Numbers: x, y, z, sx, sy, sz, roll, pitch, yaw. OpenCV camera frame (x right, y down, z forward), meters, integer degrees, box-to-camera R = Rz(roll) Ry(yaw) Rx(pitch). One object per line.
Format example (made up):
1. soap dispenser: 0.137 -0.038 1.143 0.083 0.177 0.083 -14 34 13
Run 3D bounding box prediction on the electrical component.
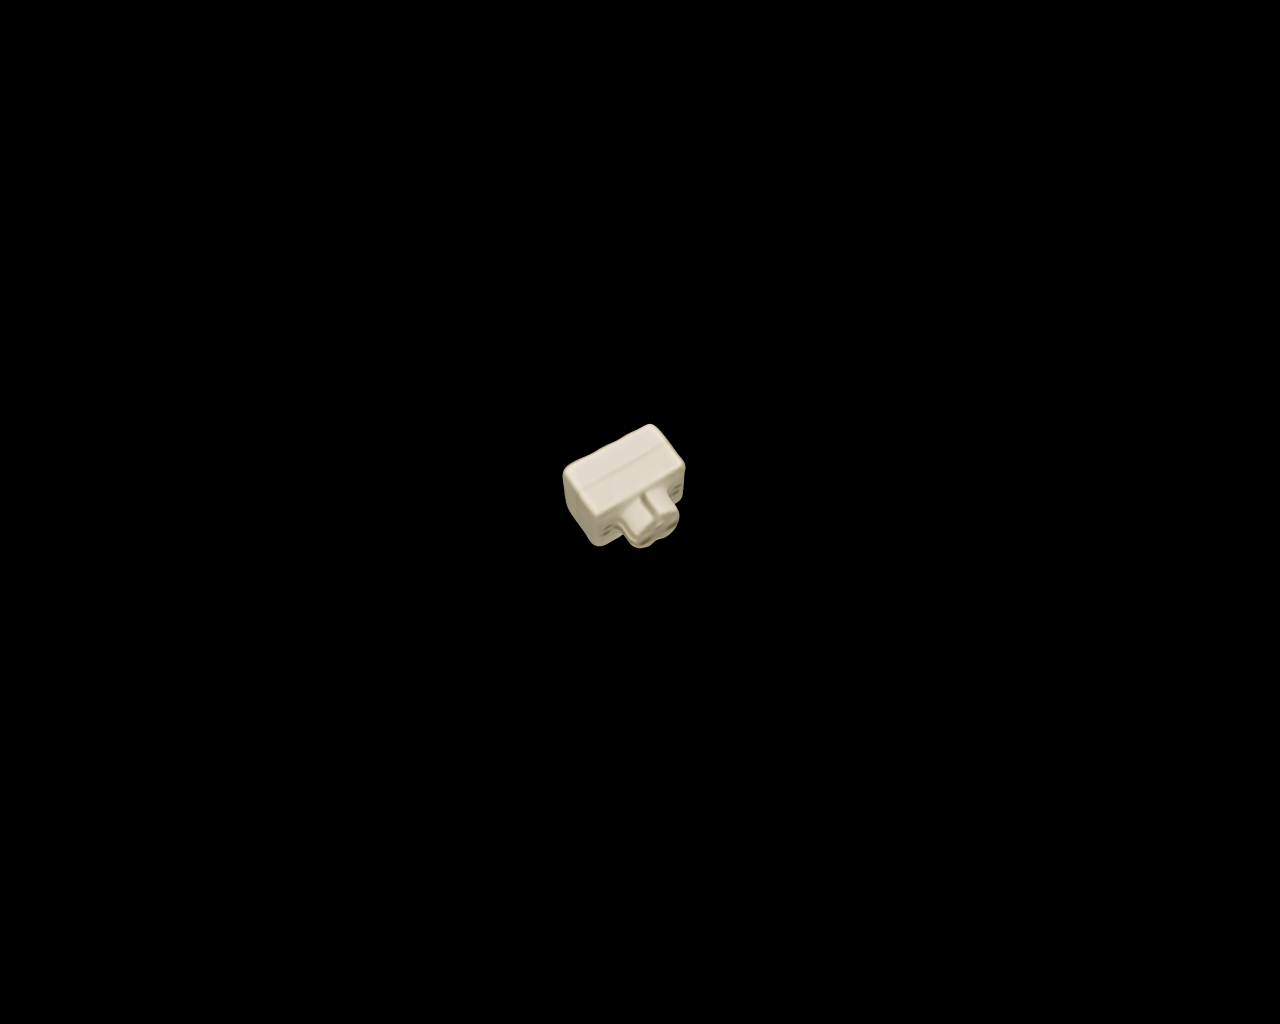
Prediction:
1. electrical component: 0.001 -0.003 0.650 0.066 0.077 0.047 -30 -23 -14
